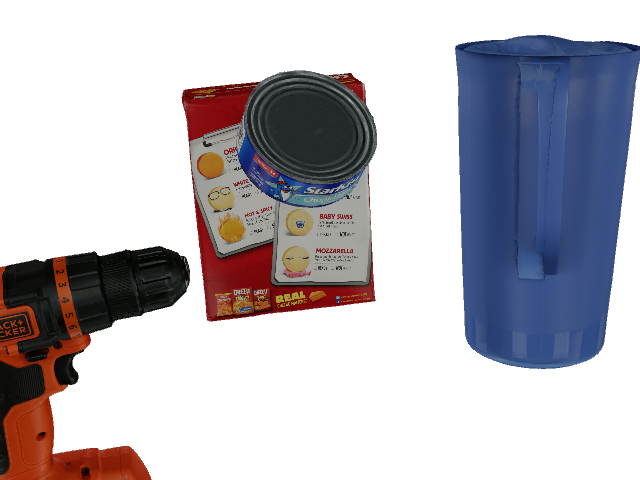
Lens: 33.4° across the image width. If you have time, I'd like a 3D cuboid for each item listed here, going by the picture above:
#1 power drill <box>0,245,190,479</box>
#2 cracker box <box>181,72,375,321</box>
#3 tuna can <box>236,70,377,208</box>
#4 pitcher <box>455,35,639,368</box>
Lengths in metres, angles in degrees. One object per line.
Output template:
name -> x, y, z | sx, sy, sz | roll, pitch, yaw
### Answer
power drill -> -0.165, 0.098, 0.706 | 0.184, 0.188, 0.057 | -11, 25, -7
cracker box -> -0.038, -0.041, 1.003 | 0.164, 0.214, 0.072 | -7, 19, -7
tuna can -> -0.010, -0.064, 0.675 | 0.086, 0.086, 0.034 | 0, -30, -18
pitcher -> 0.163, -0.029, 0.799 | 0.149, 0.243, 0.145 | -10, 18, -30
